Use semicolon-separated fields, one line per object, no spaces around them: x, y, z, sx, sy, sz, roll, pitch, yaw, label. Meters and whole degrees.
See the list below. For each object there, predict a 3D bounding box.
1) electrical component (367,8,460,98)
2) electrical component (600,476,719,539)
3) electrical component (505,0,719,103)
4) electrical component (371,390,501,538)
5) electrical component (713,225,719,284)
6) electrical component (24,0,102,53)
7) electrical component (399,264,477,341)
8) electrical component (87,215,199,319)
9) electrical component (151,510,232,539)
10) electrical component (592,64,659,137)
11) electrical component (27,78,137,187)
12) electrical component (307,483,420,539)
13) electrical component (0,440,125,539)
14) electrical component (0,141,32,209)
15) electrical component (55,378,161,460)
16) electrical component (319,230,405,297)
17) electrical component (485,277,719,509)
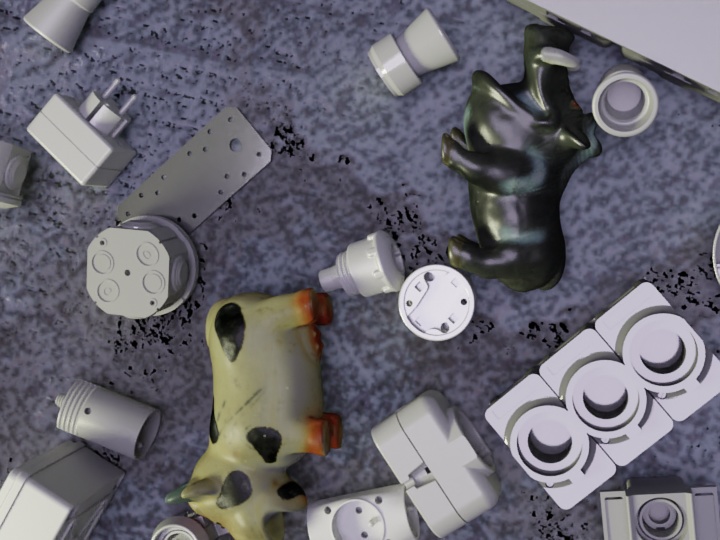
0.039;-0.159;0.794;0.055;0.045;0.045;-32;86;12;electrical component
0.216;0.212;0.763;0.079;0.063;0.121;-5;92;12;electrical component
0.202;-0.202;0.749;0.186;0.060;0.105;28;98;9;electrical component
0.061;0.140;0.798;0.059;0.054;0.095;-34;85;11;electrical component
0.292;-0.012;0.737;0.099;0.064;0.099;1;93;12;electrical component
-0.229;-0.211;0.850;0.044;0.044;0.065;39;95;8;electrical component
0.060;0.022;0.796;0.055;0.047;0.055;1;93;12;electrical component
-0.171;-0.001;0.839;0.080;0.051;0.080;2;98;13;electrical component
-0.134;0.212;0.841;0.066;0.055;0.048;-22;88;12;electrical component
0.185;-0.122;0.753;0.044;0.065;0.044;4;111;11;electrical component
-0.207;-0.115;0.846;0.066;0.047;0.076;44;100;7;electrical component
0.007;0.208;0.816;0.077;0.044;0.079;-14;87;12;electrical component
-0.247;0.199;0.838;0.056;0.109;0.108;31;98;6;electrical component
-0.304;-0.082;0.852;0.080;0.080;0.051;17;90;11;electrical component
-0.205;0.117;0.858;0.081;0.043;0.043;20;96;11;electrical component
0.000;0.000;0.810;0.062;0.048;0.048;-18;89;19;electrical component
0.175;0.087;0.767;0.150;0.062;0.089;-41;84;11;electrical component
